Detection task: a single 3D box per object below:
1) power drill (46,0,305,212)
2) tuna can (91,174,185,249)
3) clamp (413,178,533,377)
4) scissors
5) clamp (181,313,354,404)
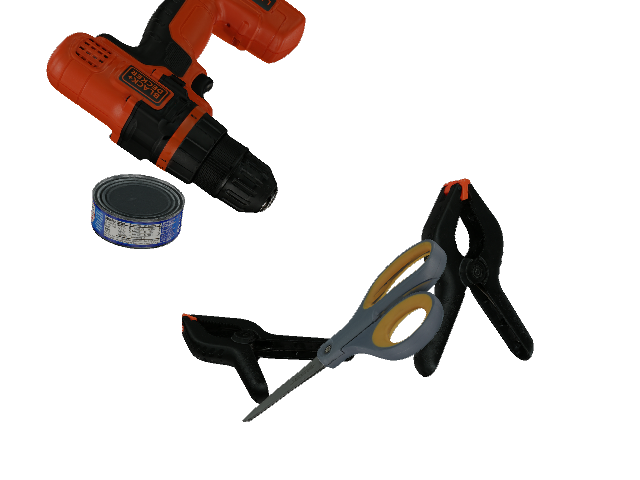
[{"bbox_3d":[-0.082,-0.123,0.795,0.184,0.187,0.057,36,-43,-5],"label":"power drill"},{"bbox_3d":[-0.171,-0.027,1.000,0.086,0.034,0.086,9,30,-5],"label":"tuna can"},{"bbox_3d":[0.119,0.036,0.924,0.120,0.171,0.039,-15,0,-33],"label":"clamp"},{"bbox_3d":[0.017,0.083,0.731,0.016,0.202,0.096,36,15,-25],"label":"scissors"},{"bbox_3d":[-0.088,0.128,1.229,0.210,0.036,0.164,13,21,29],"label":"clamp"}]
